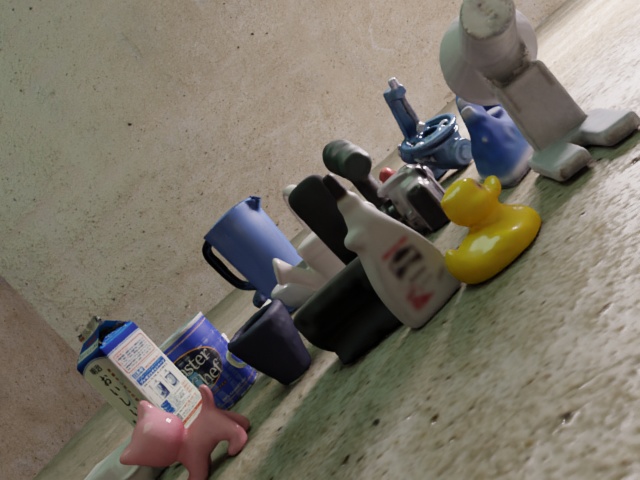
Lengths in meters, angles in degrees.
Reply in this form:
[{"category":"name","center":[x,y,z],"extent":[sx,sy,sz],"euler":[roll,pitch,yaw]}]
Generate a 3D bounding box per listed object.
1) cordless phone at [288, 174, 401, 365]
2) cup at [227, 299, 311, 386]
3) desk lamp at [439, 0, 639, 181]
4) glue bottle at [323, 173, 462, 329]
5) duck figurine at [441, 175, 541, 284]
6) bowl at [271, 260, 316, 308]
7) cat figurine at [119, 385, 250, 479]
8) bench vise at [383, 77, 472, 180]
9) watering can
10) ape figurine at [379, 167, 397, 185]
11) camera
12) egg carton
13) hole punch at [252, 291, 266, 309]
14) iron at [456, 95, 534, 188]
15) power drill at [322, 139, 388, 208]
[{"category":"cordless phone","center":[0.011,0.030,0.642],"extent":[0.147,0.185,0.094],"euler":[-42,6,3]},{"category":"cup","center":[-0.054,0.135,0.754],"extent":[0.091,0.095,0.118],"euler":[-39,6,29]},{"category":"desk lamp","center":[0.230,-0.187,0.657],"extent":[0.118,0.213,0.203],"euler":[-41,6,12]},{"category":"glue bottle","center":[0.061,0.002,0.570],"extent":[0.078,0.173,0.037],"euler":[-44,6,-19]},{"category":"duck figurine","center":[0.151,-0.017,0.552],"extent":[0.105,0.086,0.077],"euler":[-43,6,-15]},{"category":"bowl","center":[-0.005,0.069,1.038],"extent":[0.167,0.075,0.167],"euler":[-41,5,5]},{"category":"cat figurine","center":[-0.166,0.229,0.680],"extent":[0.128,0.118,0.067],"euler":[-42,6,-4]},{"category":"bench vise","center":[0.183,-0.211,1.147],"extent":[0.122,0.220,0.207],"euler":[-45,7,-32]},{"category":"watering can","center":[0.008,0.003,0.832],"extent":[0.173,0.194,0.100],"euler":[-45,7,-32]},{"category":"ape figurine","center":[0.164,-0.118,1.235],"extent":[0.078,0.092,0.076],"euler":[-46,7,-37]},{"category":"camera","center":[0.127,-0.050,0.902],"extent":[0.136,0.101,0.143],"euler":[-40,6,17]},{"category":"egg carton","center":[-0.299,0.359,0.858],"extent":[0.150,0.069,0.107],"euler":[-41,6,13]},{"category":"hole punch","center":[-0.125,0.122,1.392],"extent":[0.101,0.091,0.108],"euler":[-44,6,-18]},{"category":"iron","center":[0.243,-0.172,0.830],"extent":[0.118,0.141,0.259],"euler":[-39,6,28]},{"category":"power drill","center":[0.083,-0.105,1.076],"extent":[0.075,0.208,0.229],"euler":[-42,6,0]}]
